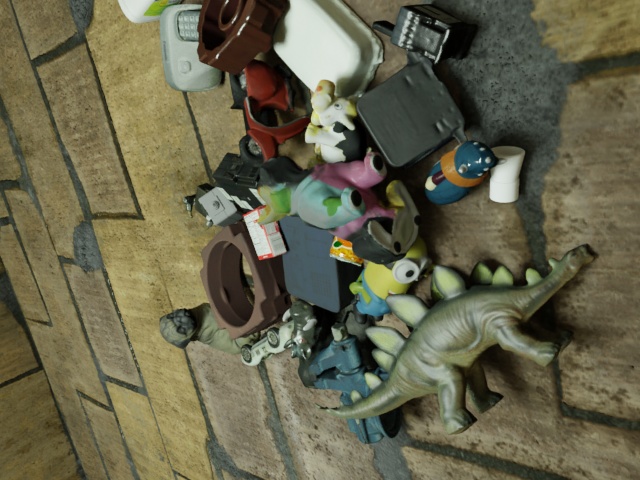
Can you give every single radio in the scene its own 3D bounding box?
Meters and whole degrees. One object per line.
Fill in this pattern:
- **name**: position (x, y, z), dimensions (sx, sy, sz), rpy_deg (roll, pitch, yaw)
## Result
- **radio**: position (-0.002, -0.003, 0.916), dimensions (0.131, 0.073, 0.229), rpy_deg (12, 116, 41)

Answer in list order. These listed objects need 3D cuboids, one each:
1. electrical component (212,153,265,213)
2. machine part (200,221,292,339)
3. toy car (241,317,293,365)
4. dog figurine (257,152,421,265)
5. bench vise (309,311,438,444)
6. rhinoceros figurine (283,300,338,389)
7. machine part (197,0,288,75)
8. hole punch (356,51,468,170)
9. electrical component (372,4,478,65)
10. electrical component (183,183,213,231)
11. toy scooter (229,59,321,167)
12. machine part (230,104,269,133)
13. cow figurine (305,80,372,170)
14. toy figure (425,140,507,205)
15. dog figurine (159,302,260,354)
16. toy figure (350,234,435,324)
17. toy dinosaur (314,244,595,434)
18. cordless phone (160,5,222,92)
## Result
- **electrical component**: position (-0.124, -0.097, 0.957), dimensions (0.134, 0.058, 0.114), rpy_deg (14, 154, 36)
- **machine part**: position (-0.144, 0.078, 1.055), dimensions (0.201, 0.087, 0.201), rpy_deg (-38, 71, 46)
- **toy car**: position (-0.096, 0.210, 1.102), dimensions (0.202, 0.073, 0.056), rpy_deg (-38, 80, 46)
- **dog figurine**: position (0.010, -0.045, 0.768), dimensions (0.219, 0.108, 0.191), rpy_deg (-2, 139, 46)
- **bench vise**: position (0.111, 0.231, 0.892), dimensions (0.241, 0.129, 0.223), rpy_deg (-11, 92, 25)
- **rhinoceros figurine**: position (-0.019, 0.188, 0.994), dimensions (0.073, 0.112, 0.190), rpy_deg (22, 132, 38)
- **machine part**: position (-0.121, -0.337, 0.804), dimensions (0.179, 0.056, 0.179), rpy_deg (-19, 64, 44)
- **hole punch**: position (0.124, -0.163, 0.720), dimensions (0.116, 0.092, 0.142), rpy_deg (-30, 83, 12)
- **electrical component**: position (0.125, -0.264, 0.670), dimensions (0.119, 0.075, 0.047), rpy_deg (41, 132, 27)
- **electrical component**: position (-0.242, -0.071, 1.131), dimensions (0.102, 0.045, 0.078), rpy_deg (40, 133, 23)
- **toy scooter**: position (-0.071, -0.210, 0.865), dimensions (0.075, 0.135, 0.184), rpy_deg (104, 156, -81)
- **machine part**: position (-0.117, -0.213, 0.936), dimensions (0.084, 0.039, 0.139), rpy_deg (-17, 79, 36)
- **cow figurine**: position (0.030, -0.154, 0.773), dimensions (0.098, 0.068, 0.167), rpy_deg (14, 153, 8)
- **toy figure**: position (0.175, -0.086, 0.675), dimensions (0.058, 0.064, 0.154), rpy_deg (50, 165, 6)
- **dog figurine**: position (-0.236, 0.206, 1.152), dimensions (0.172, 0.190, 0.121), rpy_deg (57, 137, 5)
- **toy figure**: position (0.102, 0.058, 0.839), dimensions (0.089, 0.082, 0.180), rpy_deg (46, 136, 15)
- **toy dinosaur**: position (0.169, 0.155, 0.747), dimensions (0.471, 0.105, 0.199), rpy_deg (-47, 63, 22)
- **cordless phone**: position (-0.182, -0.331, 0.938), dimensions (0.184, 0.089, 0.146), rpy_deg (11, 117, 20)
